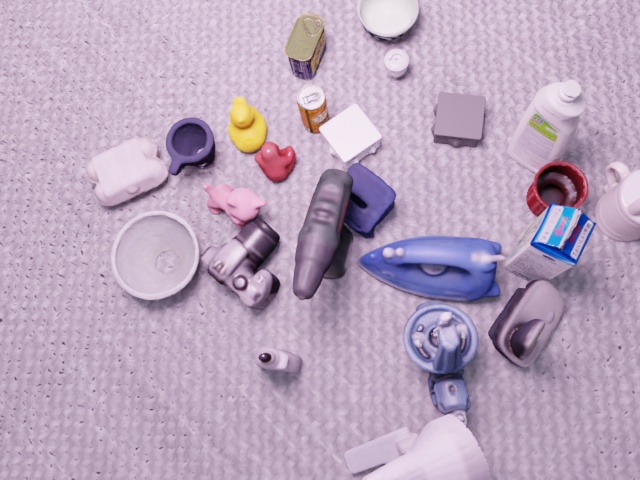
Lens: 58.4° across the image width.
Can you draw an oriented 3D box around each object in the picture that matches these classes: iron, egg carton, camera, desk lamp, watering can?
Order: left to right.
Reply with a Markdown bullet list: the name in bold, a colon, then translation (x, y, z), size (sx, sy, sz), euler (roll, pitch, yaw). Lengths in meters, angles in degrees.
- **egg carton**: translation (-0.376, -0.133, 1.121), size (0.150, 0.069, 0.107), euler (-27, 76, -1)
- **camera**: translation (-0.127, 0.034, 1.044), size (0.143, 0.101, 0.137), euler (39, 83, 12)
- **desk lamp**: translation (0.143, 0.357, 0.886), size (0.203, 0.213, 0.118), euler (-23, 76, 0)
- **iron**: translation (0.190, 0.036, 0.993), size (0.258, 0.141, 0.119), euler (3, 77, 6)
- **watering can**: translation (0.551, -0.063, 0.956), size (0.172, 0.194, 0.101), euler (33, 82, 12)

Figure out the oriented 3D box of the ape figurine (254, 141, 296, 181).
- **ape figurine**: translation (-0.088, -0.157, 1.089), size (0.077, 0.092, 0.076), euler (7, 78, 7)

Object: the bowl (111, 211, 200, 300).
- **bowl**: translation (-0.298, 0.034, 1.073), size (0.167, 0.075, 0.167), euler (-1, 77, 5)

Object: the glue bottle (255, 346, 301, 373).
- **glue bottle**: translation (-0.079, 0.200, 0.963), size (0.078, 0.173, 0.037), euler (10, 78, 8)

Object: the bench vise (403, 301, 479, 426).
- **bench vise**: translation (0.213, 0.188, 0.916), size (0.121, 0.220, 0.207), euler (-28, 76, -1)

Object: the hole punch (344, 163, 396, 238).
- **hole punch**: translation (0.078, -0.071, 1.054), size (0.108, 0.091, 0.101), euler (40, 83, 13)

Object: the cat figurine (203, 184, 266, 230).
- **cat figurine**: translation (-0.160, -0.070, 1.062), size (0.127, 0.118, 0.067), euler (28, 81, 11)

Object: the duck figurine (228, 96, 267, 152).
- **duck figurine**: translation (-0.147, -0.229, 1.114), size (0.077, 0.086, 0.104), euler (-13, 76, 2)

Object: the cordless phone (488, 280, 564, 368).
- **cordless phone**: translation (0.353, 0.131, 0.934), size (0.094, 0.185, 0.148), euler (30, 81, 11)

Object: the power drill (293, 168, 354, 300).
- **power drill**: translation (0.009, 0.004, 0.983), size (0.075, 0.208, 0.230), euler (11, 78, 8)

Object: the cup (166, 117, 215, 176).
- **cup**: translation (-0.245, -0.165, 1.104), size (0.091, 0.095, 0.118), euler (25, 80, 11)
